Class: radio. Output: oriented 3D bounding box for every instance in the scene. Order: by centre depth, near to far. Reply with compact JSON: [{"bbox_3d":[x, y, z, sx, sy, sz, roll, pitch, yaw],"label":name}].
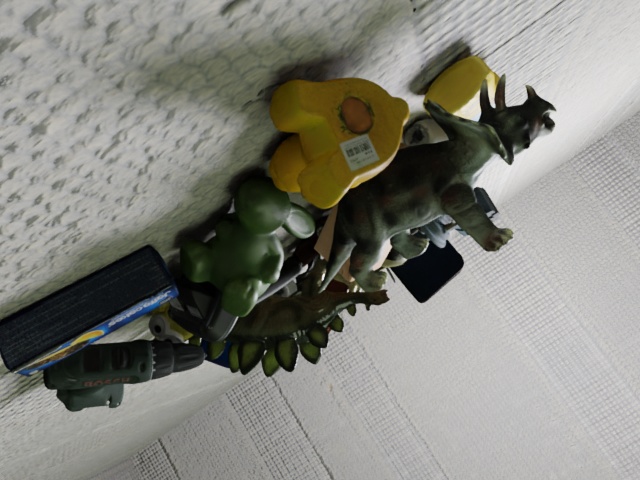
[{"bbox_3d":[0.196,0.011,1.160,0.131,0.230,0.073,-39,168,1],"label":"radio"}]

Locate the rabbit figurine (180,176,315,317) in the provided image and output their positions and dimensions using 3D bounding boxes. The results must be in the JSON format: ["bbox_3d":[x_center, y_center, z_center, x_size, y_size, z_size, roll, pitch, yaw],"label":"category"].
[{"bbox_3d":[-0.076,-0.008,0.690,0.159,0.121,0.170,-25,151,-46],"label":"rabbit figurine"}]

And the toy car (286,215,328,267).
[{"bbox_3d":[-0.002,-0.003,1.012,0.089,0.053,0.202,-37,173,-38],"label":"toy car"}]

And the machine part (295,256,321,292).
[{"bbox_3d":[-0.017,0.066,1.128,0.039,0.084,0.139,4,-164,13],"label":"machine part"}]

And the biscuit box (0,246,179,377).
[{"bbox_3d":[-0.275,0.084,0.647,0.203,0.063,0.059,-29,167,-17],"label":"biscuit box"}]

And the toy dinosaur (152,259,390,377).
[{"bbox_3d":[-0.108,0.141,0.961,0.472,0.198,0.105,-7,162,13],"label":"toy dinosaur"}]

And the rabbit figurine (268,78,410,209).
[{"bbox_3d":[0.006,-0.108,0.580,0.162,0.122,0.173,-37,-175,-31],"label":"rabbit figurine"}]

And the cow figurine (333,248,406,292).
[{"bbox_3d":[0.092,0.034,1.014,0.195,0.127,0.085,-26,-172,43],"label":"cow figurine"}]

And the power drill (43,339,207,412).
[{"bbox_3d":[-0.323,0.217,0.863,0.232,0.086,0.207,5,157,-35],"label":"power drill"}]

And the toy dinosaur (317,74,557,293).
[{"bbox_3d":[0.106,-0.054,0.693,0.405,0.192,0.131,-25,-169,28],"label":"toy dinosaur"}]

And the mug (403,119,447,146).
[{"bbox_3d":[0.184,-0.142,0.854,0.107,0.109,0.081,4,148,-48],"label":"mug"}]

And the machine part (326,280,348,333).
[{"bbox_3d":[0.026,0.135,1.333,0.201,0.087,0.201,-60,175,-17],"label":"machine part"}]

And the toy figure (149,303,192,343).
[{"bbox_3d":[-0.202,0.113,0.895,0.180,0.082,0.089,-38,164,8],"label":"toy figure"}]

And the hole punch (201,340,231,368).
[{"bbox_3d":[-0.192,0.188,1.081,0.116,0.092,0.142,-37,132,20],"label":"hole punch"}]

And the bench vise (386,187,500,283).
[{"bbox_3d":[0.214,-0.027,1.046,0.240,0.129,0.223,-34,158,22],"label":"bench vise"}]

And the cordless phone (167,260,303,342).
[{"bbox_3d":[-0.129,0.066,0.805,0.184,0.088,0.147,-29,-158,-34],"label":"cordless phone"}]
